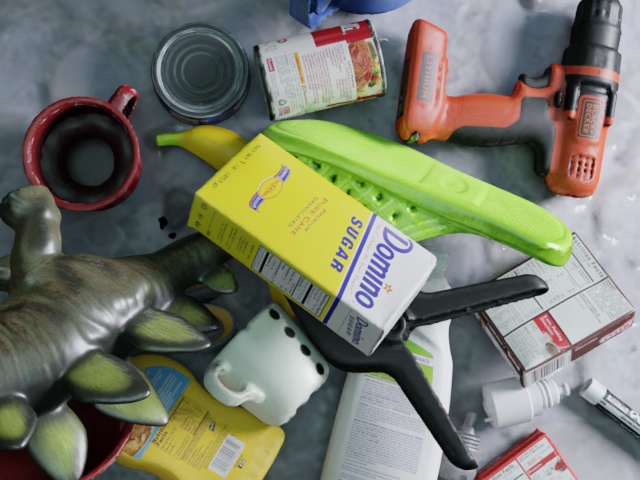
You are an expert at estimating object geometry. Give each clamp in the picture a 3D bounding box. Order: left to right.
[{"bbox_3d":[0.062,0.082,0.858,0.210,0.036,0.164,14,74,14],"label":"clamp"}]

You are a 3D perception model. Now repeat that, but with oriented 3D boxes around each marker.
[{"bbox_3d":[0.280,0.165,0.935,0.121,0.020,0.020,38,86,-1],"label":"marker"}]

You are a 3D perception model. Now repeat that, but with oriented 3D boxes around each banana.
[{"bbox_3d":[-0.058,-0.028,0.920,0.070,0.037,0.198,-36,88,15],"label":"banana"}]

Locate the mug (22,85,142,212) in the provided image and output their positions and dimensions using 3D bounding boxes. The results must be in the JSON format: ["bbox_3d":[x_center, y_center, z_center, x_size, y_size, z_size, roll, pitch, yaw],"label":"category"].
[{"bbox_3d":[-0.187,-0.077,0.890,0.093,0.081,0.117,29,86,-1],"label":"mug"}]

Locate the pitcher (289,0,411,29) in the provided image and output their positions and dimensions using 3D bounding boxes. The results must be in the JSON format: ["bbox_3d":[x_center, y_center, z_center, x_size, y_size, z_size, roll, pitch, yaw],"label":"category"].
[{"bbox_3d":[0.038,-0.272,0.831,0.145,0.243,0.149,-9,81,-3],"label":"pitcher"}]

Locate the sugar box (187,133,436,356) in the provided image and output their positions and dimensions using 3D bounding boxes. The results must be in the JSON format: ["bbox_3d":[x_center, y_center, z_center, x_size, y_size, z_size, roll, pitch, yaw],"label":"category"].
[{"bbox_3d":[-0.005,0.001,0.822,0.176,0.048,0.093,33,51,9],"label":"sugar box"}]

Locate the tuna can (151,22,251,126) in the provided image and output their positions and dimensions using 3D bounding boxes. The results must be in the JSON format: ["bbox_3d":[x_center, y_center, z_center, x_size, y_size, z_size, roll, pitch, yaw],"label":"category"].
[{"bbox_3d":[-0.103,-0.143,0.922,0.086,0.034,0.086,0,87,-3],"label":"tuna can"}]

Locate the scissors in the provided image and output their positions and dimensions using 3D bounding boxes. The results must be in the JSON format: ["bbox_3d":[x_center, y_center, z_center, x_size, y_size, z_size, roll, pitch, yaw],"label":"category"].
[{"bbox_3d":[-0.158,0.078,0.896,0.201,0.016,0.096,-27,66,-12],"label":"scissors"}]

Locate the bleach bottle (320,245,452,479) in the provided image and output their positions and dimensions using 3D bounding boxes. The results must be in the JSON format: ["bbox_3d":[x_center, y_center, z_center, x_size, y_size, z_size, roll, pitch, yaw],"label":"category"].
[{"bbox_3d":[0.072,0.130,0.903,0.102,0.068,0.251,16,84,3],"label":"bleach bottle"}]

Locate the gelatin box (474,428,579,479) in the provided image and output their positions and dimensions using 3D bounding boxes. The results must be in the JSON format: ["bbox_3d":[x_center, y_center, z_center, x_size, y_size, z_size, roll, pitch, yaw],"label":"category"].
[{"bbox_3d":[0.187,0.220,0.922,0.073,0.030,0.089,-36,90,-3],"label":"gelatin box"}]

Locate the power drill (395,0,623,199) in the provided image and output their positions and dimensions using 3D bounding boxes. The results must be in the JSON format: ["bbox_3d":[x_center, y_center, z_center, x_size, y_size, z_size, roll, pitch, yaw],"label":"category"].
[{"bbox_3d":[0.166,-0.139,0.924,0.187,0.057,0.184,9,87,-3],"label":"power drill"}]

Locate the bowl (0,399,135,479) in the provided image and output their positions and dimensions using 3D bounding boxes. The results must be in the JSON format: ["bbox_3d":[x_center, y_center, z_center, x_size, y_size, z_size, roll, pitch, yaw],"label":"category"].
[{"bbox_3d":[-0.222,0.140,0.821,0.162,0.055,0.162,6,47,-6],"label":"bowl"}]

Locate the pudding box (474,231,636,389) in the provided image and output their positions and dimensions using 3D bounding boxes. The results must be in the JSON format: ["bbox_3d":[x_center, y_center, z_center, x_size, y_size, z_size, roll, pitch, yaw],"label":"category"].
[{"bbox_3d":[0.197,0.058,0.911,0.113,0.039,0.090,-29,61,-6],"label":"pudding box"}]

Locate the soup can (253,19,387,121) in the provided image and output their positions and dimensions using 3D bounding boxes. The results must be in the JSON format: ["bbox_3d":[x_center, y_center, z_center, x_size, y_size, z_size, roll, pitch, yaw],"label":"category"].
[{"bbox_3d":[-0.001,-0.144,0.911,0.102,0.068,0.068,-13,88,-3],"label":"soup can"}]

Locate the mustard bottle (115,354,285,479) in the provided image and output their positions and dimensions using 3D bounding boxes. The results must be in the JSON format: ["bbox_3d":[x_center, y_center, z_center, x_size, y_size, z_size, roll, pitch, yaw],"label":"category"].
[{"bbox_3d":[-0.132,0.151,0.891,0.191,0.058,0.096,33,68,0],"label":"mustard bottle"}]
